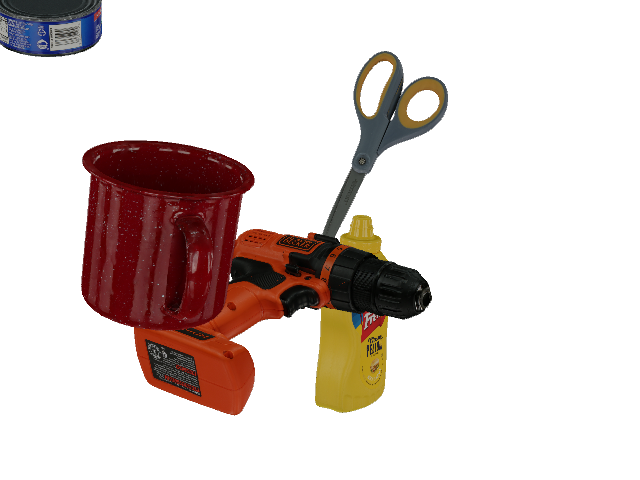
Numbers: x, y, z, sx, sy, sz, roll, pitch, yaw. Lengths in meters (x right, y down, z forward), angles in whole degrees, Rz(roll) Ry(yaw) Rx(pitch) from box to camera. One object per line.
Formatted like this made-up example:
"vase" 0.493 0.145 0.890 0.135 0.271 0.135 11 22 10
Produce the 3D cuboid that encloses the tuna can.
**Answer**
"tuna can" -0.215 -0.177 0.840 0.086 0.034 0.086 4 35 -3

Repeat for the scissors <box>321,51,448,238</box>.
"scissors" 0.059 -0.075 0.969 0.096 0.202 0.016 8 -11 11

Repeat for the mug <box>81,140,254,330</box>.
"mug" -0.082 0.002 0.579 0.093 0.081 0.117 -1 23 -28

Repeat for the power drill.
"power drill" -0.033 0.057 0.812 0.185 0.057 0.187 11 31 36

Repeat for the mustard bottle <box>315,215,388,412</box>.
"mustard bottle" 0.036 0.069 1.073 0.058 0.192 0.096 11 16 31
